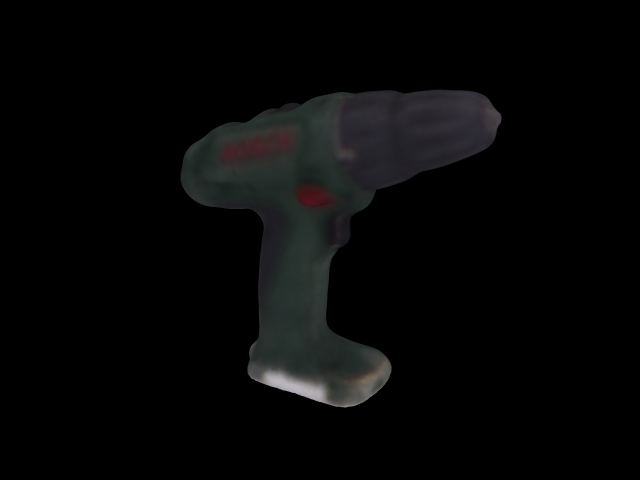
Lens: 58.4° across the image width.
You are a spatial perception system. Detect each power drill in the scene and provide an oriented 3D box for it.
[{"bbox_3d":[0.004,0.001,0.400,0.228,0.208,0.076,9,19,29],"label":"power drill"}]
